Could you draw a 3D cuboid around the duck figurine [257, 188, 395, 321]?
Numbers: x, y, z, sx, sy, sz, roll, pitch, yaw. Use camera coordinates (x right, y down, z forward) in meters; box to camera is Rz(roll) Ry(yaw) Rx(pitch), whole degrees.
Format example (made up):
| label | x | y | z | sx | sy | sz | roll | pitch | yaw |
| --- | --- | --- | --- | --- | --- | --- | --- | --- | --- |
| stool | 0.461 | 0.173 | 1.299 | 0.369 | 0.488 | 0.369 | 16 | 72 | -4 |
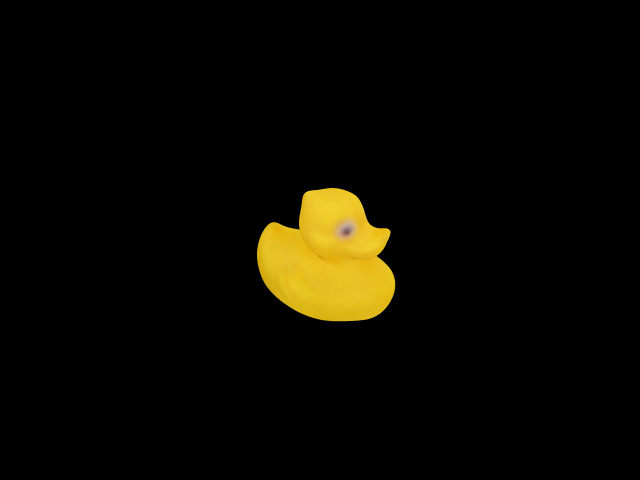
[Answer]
| label | x | y | z | sx | sy | sz | roll | pitch | yaw |
| --- | --- | --- | --- | --- | --- | --- | --- | --- | --- |
| duck figurine | 0.004 | 0.001 | 0.400 | 0.104 | 0.086 | 0.078 | 18 | 44 | 19 |
